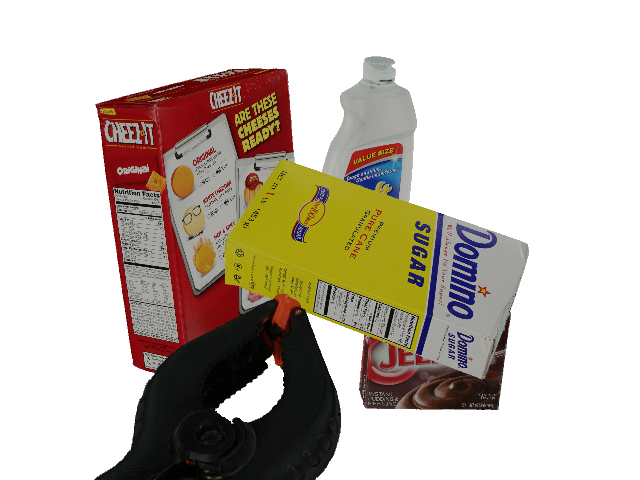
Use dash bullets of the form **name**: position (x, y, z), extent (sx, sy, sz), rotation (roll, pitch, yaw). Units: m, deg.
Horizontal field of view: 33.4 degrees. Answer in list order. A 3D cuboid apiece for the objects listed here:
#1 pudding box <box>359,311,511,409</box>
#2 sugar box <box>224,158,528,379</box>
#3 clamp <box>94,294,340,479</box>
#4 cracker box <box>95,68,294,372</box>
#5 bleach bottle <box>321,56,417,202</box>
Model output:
- **pudding box**: position (0.091, 0.089, 0.857), extent (0.113, 0.090, 0.039), rotation (0, 26, -5)
- **sugar box**: position (0.036, 0.014, 0.677), extent (0.176, 0.048, 0.093), rotation (17, 45, 13)
- **clamp**: position (-0.032, 0.090, 0.390), extent (0.120, 0.039, 0.171), rotation (24, 49, 17)
- **cracker box**: position (-0.089, -0.019, 0.854), extent (0.072, 0.214, 0.163), rotation (6, 19, 33)
- **bleach bottle**: position (0.038, -0.056, 1.054), extent (0.102, 0.251, 0.068), rotation (2, 24, -6)
